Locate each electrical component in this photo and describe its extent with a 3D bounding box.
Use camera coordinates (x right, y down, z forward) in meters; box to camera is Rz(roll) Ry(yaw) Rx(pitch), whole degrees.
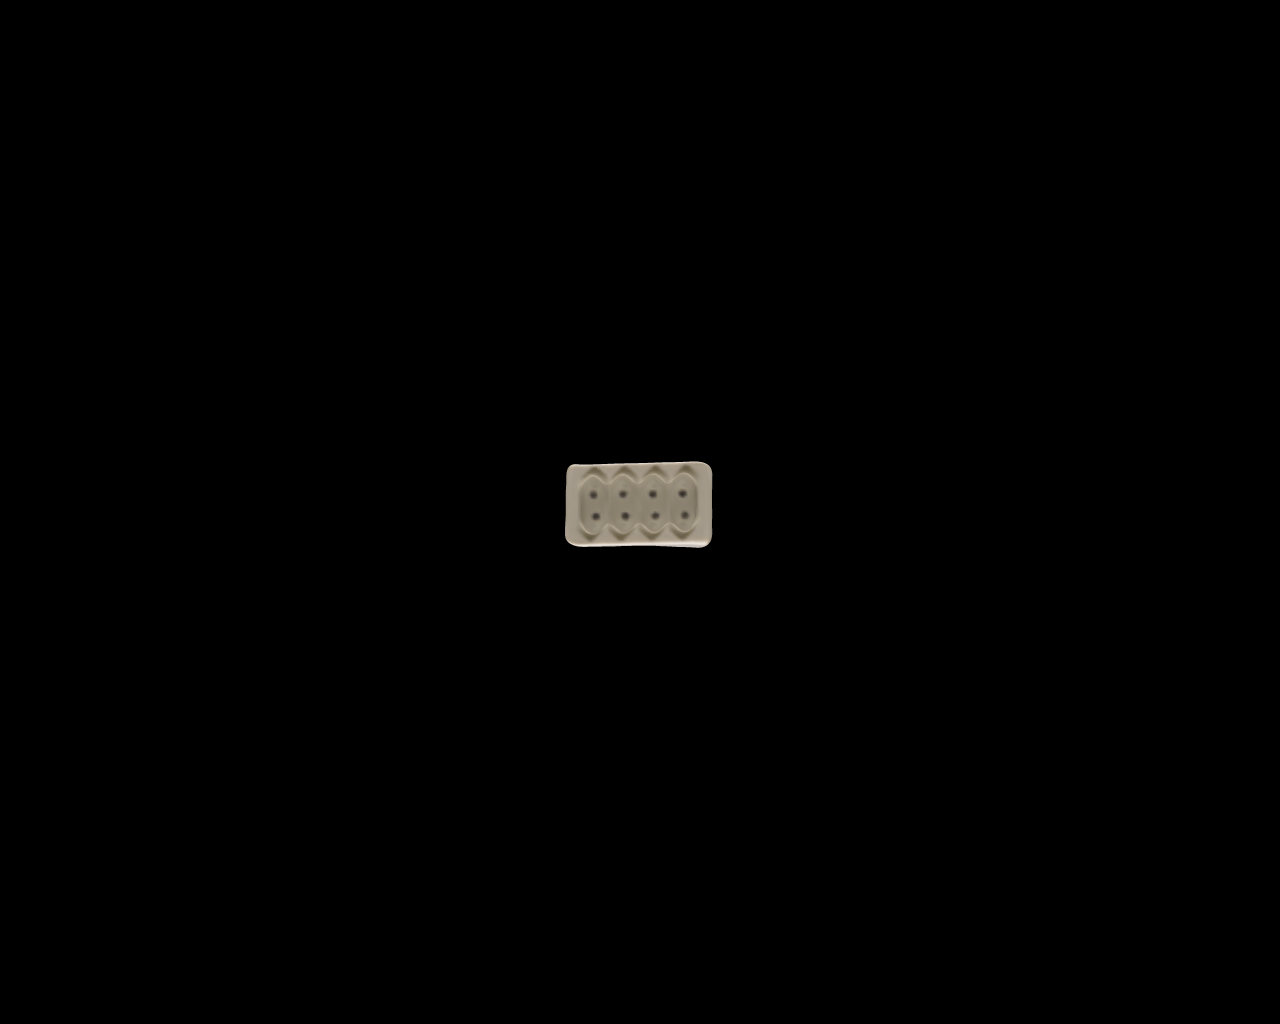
[{"bbox_3d":[0.001,-0.003,0.650,0.083,0.047,0.075,0,-3,2],"label":"electrical component"}]
